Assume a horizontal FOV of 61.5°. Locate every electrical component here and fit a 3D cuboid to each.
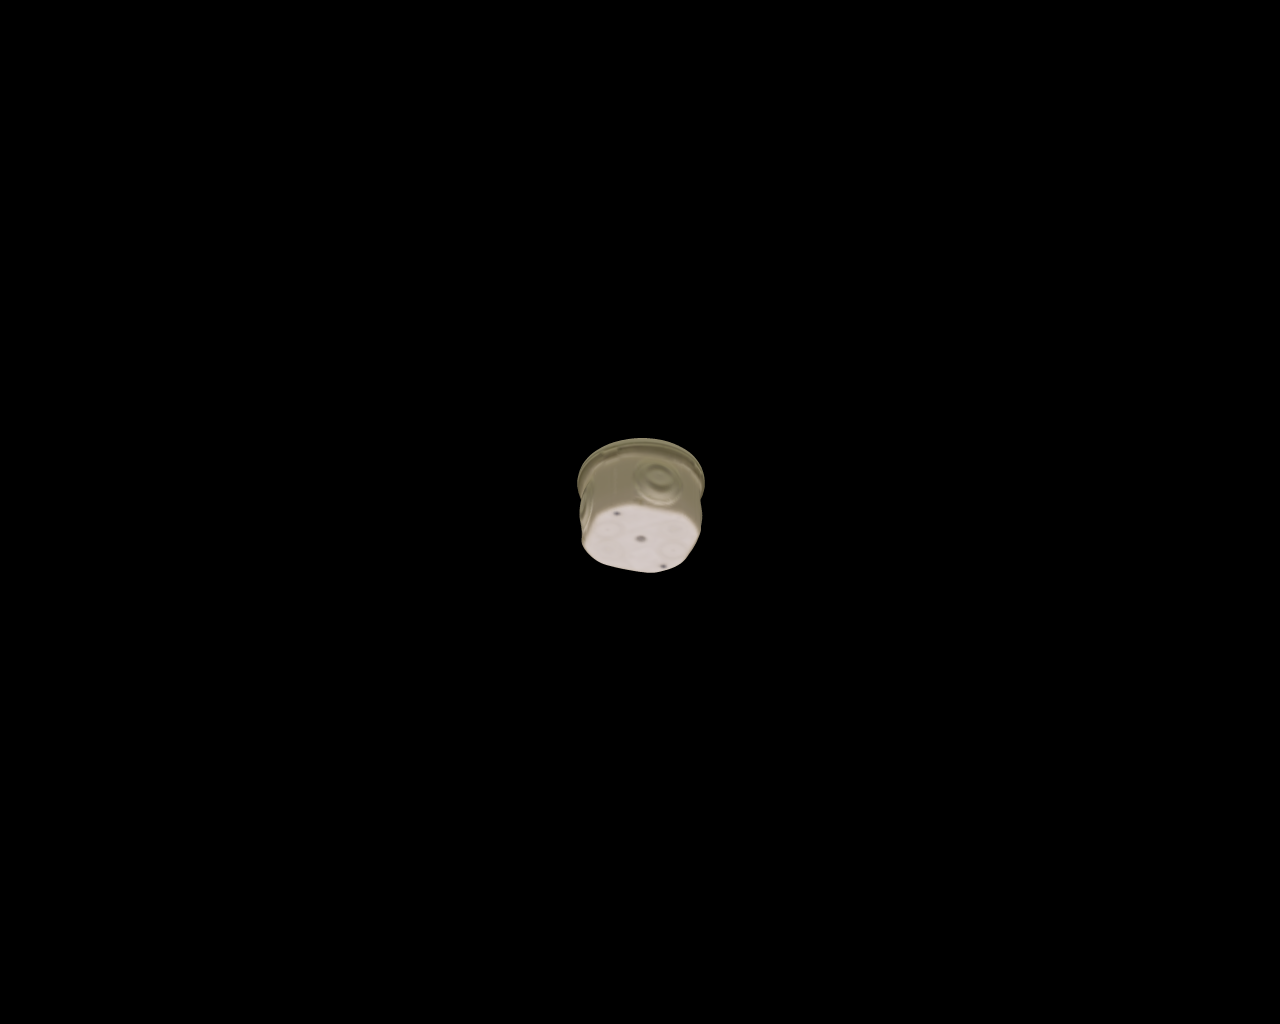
[{"bbox_3d":[0.001,-0.003,0.650,0.080,0.051,0.080,0,-38,0],"label":"electrical component"}]
